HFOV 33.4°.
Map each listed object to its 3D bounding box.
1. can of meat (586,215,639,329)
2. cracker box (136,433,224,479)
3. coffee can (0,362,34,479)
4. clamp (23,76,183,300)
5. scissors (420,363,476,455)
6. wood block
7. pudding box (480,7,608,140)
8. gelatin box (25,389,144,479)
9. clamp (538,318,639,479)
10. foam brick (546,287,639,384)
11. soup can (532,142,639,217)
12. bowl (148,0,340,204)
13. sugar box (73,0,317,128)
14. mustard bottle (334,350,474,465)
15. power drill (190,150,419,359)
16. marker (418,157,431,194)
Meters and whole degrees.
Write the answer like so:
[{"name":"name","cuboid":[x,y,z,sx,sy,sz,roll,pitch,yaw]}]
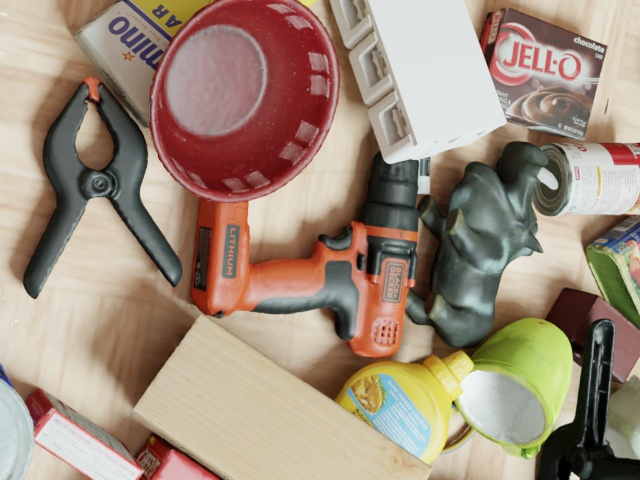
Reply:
[{"name":"can of meat","cuboid":[0.309,0.026,1.006,0.084,0.057,0.102,-33,106,-14]},{"name":"cracker box","cuboid":[-0.127,0.287,0.845,0.164,0.072,0.213,40,79,-22]},{"name":"coffee can","cuboid":[-0.259,0.125,0.738,0.102,0.140,0.103,-2,95,-22]},{"name":"clamp","cuboid":[-0.160,-0.036,0.819,0.120,0.039,0.171,4,93,-24]},{"name":"scissors","cuboid":[0.055,0.176,0.938,0.201,0.016,0.096,-22,101,-19]},{"name":"wood block","cuboid":[-0.028,0.155,0.813,0.206,0.090,0.090,33,77,9]},{"name":"pudding box","cuboid":[0.193,-0.147,0.952,0.113,0.039,0.090,15,89,-22]},{"name":"gelatin box","cuboid":[-0.183,0.154,0.808,0.089,0.073,0.030,39,80,-21]},{"name":"clamp","cuboid":[0.246,0.197,0.937,0.036,0.165,0.210,0,130,-22]},{"name":"foam brick","cuboid":[0.255,0.089,0.991,0.078,0.053,0.051,38,80,-20]},{"name":"soup can","cuboid":[0.249,-0.055,0.968,0.102,0.069,0.068,-2,95,-21]},{"name":"bowl","cuboid":[-0.065,-0.112,0.800,0.161,0.055,0.162,-16,121,-29]},{"name":"sugar box","cuboid":[-0.093,-0.175,0.830,0.176,0.048,0.093,-42,109,-15]},{"name":"mustard bottle","cuboid":[0.048,0.157,0.887,0.191,0.058,0.096,-38,77,-3]},{"name":"power drill","cuboid":[-0.006,0.001,0.876,0.187,0.057,0.184,7,89,-22]},{"name":"marker","cuboid":[0.088,-0.101,0.925,0.020,0.020,0.121,1,94,-22]}]
